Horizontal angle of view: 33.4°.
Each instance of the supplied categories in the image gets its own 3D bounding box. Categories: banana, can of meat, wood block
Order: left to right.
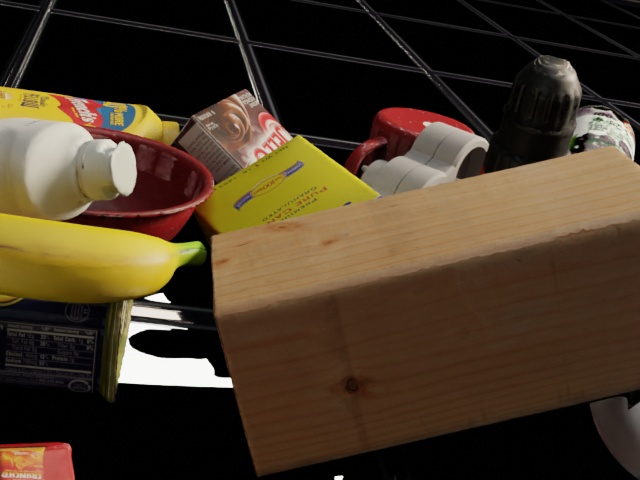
[{"bbox_3d":[-0.154,0.005,0.491,0.197,0.037,0.069,9,-1,-1],"label":"banana"},{"bbox_3d":[-0.139,0.035,0.539,0.084,0.057,0.102,6,21,-7],"label":"can of meat"},{"bbox_3d":[0.059,0.030,0.506,0.206,0.091,0.090,-13,23,-1],"label":"wood block"}]

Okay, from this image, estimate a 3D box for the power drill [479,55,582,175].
[{"bbox_3d":[0.188,-0.016,0.653,0.187,0.184,0.057,10,35,2],"label":"power drill"}]

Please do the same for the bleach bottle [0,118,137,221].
[{"bbox_3d":[-0.221,-0.033,0.561,0.251,0.068,0.102,0,13,16],"label":"bleach bottle"}]

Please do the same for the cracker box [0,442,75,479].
[{"bbox_3d":[-0.138,0.138,0.260,0.164,0.072,0.214,2,24,-18],"label":"cracker box"}]

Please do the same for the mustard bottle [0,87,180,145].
[{"bbox_3d":[-0.182,-0.077,0.795,0.191,0.058,0.096,6,22,-15],"label":"mustard bottle"}]

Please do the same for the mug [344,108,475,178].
[{"bbox_3d":[0.065,-0.054,0.834,0.117,0.081,0.093,-4,26,-34],"label":"mug"}]

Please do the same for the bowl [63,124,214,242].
[{"bbox_3d":[-0.151,-0.024,0.681,0.162,0.055,0.162,10,21,-4],"label":"bowl"}]

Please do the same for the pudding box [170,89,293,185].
[{"bbox_3d":[-0.054,-0.061,0.800,0.090,0.039,0.113,45,27,-1],"label":"pudding box"}]

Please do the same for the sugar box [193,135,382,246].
[{"bbox_3d":[-0.004,0.000,0.660,0.093,0.048,0.176,-34,34,-12],"label":"sugar box"}]
